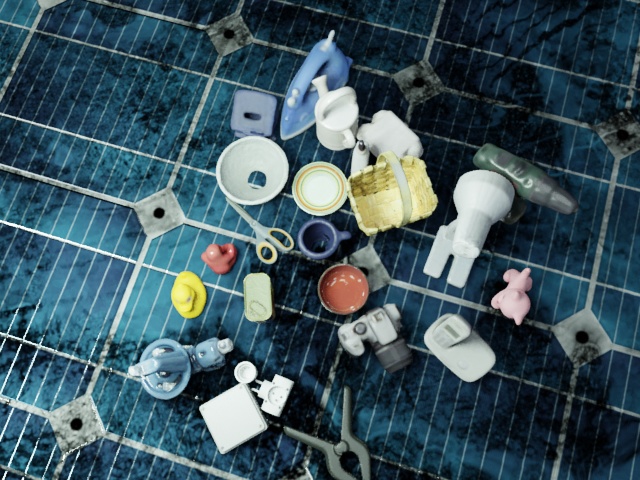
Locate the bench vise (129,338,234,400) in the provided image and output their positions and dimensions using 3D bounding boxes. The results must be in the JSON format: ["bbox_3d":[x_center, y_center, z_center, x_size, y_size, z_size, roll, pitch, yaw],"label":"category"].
[{"bbox_3d":[-0.290,0.238,1.162,0.207,0.220,0.121,-38,77,-7],"label":"bench vise"}]

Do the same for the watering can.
[{"bbox_3d":[0.033,-0.292,1.299,0.172,0.194,0.101,41,81,11],"label":"watering can"}]

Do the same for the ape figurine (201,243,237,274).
[{"bbox_3d":[-0.228,0.034,1.278,0.077,0.092,0.076,1,76,2],"label":"ape figurine"}]

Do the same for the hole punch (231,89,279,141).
[{"bbox_3d":[-0.153,-0.293,1.359,0.108,0.091,0.101,11,76,5],"label":"hole punch"}]

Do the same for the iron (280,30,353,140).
[{"bbox_3d":[-0.025,-0.365,1.347,0.118,0.141,0.258,29,79,9],"label":"iron"}]

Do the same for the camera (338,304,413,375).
[{"bbox_3d":[0.127,0.219,1.214,0.143,0.101,0.136,-27,76,-5],"label":"camera"}]

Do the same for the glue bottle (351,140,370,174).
[{"bbox_3d":[0.092,-0.185,1.281,0.037,0.173,0.078,8,76,4],"label":"glue bottle"}]

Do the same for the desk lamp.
[{"bbox_3d":[0.315,-0.021,1.210,0.118,0.213,0.203,21,77,8],"label":"desk lamp"}]

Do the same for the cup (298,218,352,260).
[{"bbox_3d":[0.012,0.005,1.276,0.117,0.095,0.091,-8,75,0],"label":"cup"}]

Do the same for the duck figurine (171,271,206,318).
[{"bbox_3d":[-0.296,0.117,1.262,0.077,0.086,0.104,-9,76,0],"label":"duck figurine"}]

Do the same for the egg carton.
[{"bbox_3d":[0.165,-0.231,1.343,0.107,0.069,0.150,-42,78,-8],"label":"egg carton"}]

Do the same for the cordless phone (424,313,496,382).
[{"bbox_3d":[0.294,0.214,1.166,0.147,0.185,0.094,41,81,11],"label":"cordless phone"}]

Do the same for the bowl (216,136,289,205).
[{"bbox_3d":[-0.152,-0.151,1.331,0.167,0.075,0.167,0,76,2],"label":"bowl"}]

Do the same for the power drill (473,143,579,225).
[{"bbox_3d":[0.424,-0.108,1.231,0.229,0.208,0.076,39,80,11],"label":"power drill"}]

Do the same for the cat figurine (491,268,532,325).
[{"bbox_3d":[0.419,0.117,1.221,0.067,0.118,0.128,25,78,8],"label":"cat figurine"}]
